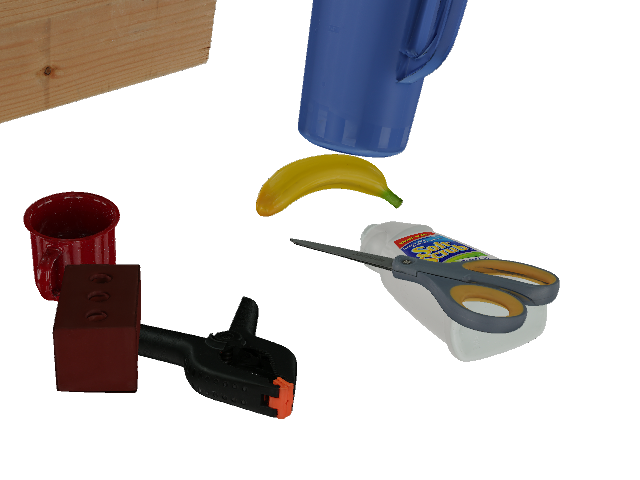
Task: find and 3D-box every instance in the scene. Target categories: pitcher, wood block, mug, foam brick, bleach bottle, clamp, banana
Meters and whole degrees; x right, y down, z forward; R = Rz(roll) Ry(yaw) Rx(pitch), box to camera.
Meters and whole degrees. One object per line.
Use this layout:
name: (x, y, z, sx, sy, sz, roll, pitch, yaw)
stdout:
pitcher: (0.057, -0.203, 0.994, 0.145, 0.243, 0.149, 11, 17, 3)
wood block: (-0.192, -0.174, 0.844, 0.205, 0.091, 0.090, -24, 54, -36)
mug: (-0.249, 0.015, 1.060, 0.093, 0.081, 0.117, 9, 33, 7)
foam brick: (-0.146, 0.057, 0.706, 0.053, 0.051, 0.078, 1, 30, -8)
bleach bottle: (0.101, 0.032, 1.007, 0.102, 0.068, 0.251, -13, 21, -22)
clamp: (-0.077, 0.095, 0.916, 0.164, 0.036, 0.210, -11, 22, -39)
banana: (0.003, -0.062, 1.138, 0.197, 0.037, 0.070, -7, 46, -38)

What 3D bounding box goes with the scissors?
scissors: (0.065, 0.029, 0.751, 0.202, 0.016, 0.096, 6, 26, 12)
